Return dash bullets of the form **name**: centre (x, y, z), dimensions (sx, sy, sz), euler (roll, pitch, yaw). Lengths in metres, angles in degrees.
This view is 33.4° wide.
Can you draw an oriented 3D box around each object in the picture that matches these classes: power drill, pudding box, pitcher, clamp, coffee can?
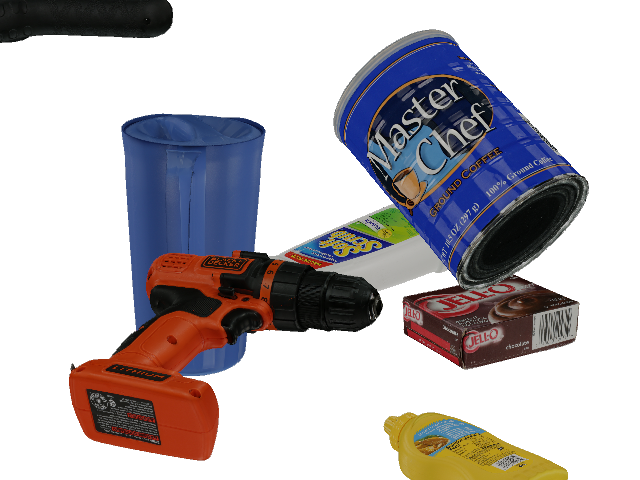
- **power drill**: centre (-0.068, 0.071, 0.735), dimensions (0.185, 0.057, 0.187), euler (4, 28, 23)
- **pudding box**: centre (0.136, 0.063, 0.859), dimensions (0.113, 0.039, 0.090), euler (-8, 18, -25)
- **pitcher**: centre (-0.124, 0.006, 1.020), dimensions (0.145, 0.243, 0.148), euler (20, 25, 41)
- **clamp**: centre (-0.175, -0.138, 0.614), dimensions (0.171, 0.039, 0.120), euler (-5, 22, -11)
- **coffee can**: centre (0.089, -0.053, 0.694), dimensions (0.102, 0.140, 0.103), euler (-29, -27, -17)

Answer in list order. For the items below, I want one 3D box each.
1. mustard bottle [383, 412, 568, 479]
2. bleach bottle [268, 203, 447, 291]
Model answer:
- **mustard bottle**: centre (0.132, 0.209, 1.014), dimensions (0.096, 0.058, 0.192), euler (-15, 24, -38)
- **bleach bottle**: centre (0.021, 0.032, 1.200), dimensions (0.250, 0.068, 0.103), euler (-22, 39, -26)
